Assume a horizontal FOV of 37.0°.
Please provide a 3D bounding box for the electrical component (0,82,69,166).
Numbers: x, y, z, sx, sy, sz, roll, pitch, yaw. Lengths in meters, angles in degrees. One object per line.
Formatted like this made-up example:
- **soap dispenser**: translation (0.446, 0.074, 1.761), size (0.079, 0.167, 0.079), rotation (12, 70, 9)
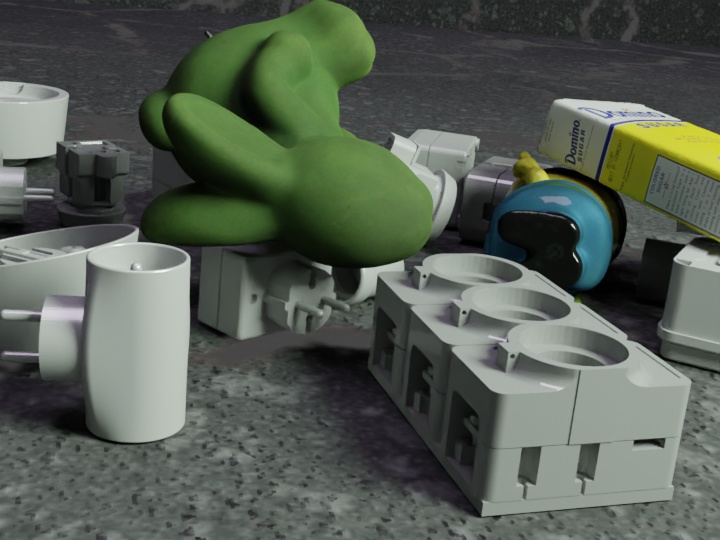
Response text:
- **electrical component**: translation (-0.304, -0.122, 0.915), size (0.108, 0.060, 0.108), rotation (5, 17, -2)

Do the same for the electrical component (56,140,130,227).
- **electrical component**: translation (-0.189, -0.059, 0.758), size (0.048, 0.055, 0.066), rotation (-7, 21, -35)

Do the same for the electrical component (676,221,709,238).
- **electrical component**: translation (0.256, -0.015, 0.733), size (0.081, 0.063, 0.042), rotation (10, 19, 15)

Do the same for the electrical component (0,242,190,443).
- **electrical component**: translation (-0.114, 0.030, 0.462), size (0.079, 0.077, 0.043), rotation (3, 17, -6)

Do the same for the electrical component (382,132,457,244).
- **electrical component**: translation (0.034, -0.053, 0.782), size (0.057, 0.078, 0.058), rotation (20, 13, -16)

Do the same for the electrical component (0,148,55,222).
- **electrical component**: translation (-0.247, -0.052, 0.731), size (0.076, 0.047, 0.083), rotation (1, 18, -13)

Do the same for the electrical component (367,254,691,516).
- **electrical component**: translation (0.070, 0.044, 0.495), size (0.089, 0.061, 0.150), rotation (-1, 18, -18)

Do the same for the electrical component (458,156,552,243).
- **electrical component**: translation (0.118, -0.052, 0.826), size (0.059, 0.053, 0.095), rotation (11, 18, 19)

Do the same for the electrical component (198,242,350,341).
- **electrical component**: translation (-0.040, 0.012, 0.591), size (0.066, 0.047, 0.077), rotation (-10, 23, -44)

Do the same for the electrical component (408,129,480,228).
- **electrical component**: translation (0.060, -0.078, 0.875), size (0.061, 0.061, 0.096), rotation (10, 17, 9)

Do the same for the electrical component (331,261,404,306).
- **electrical component**: translation (0.000, 0.000, 0.655), size (0.040, 0.040, 0.046), rotation (18, 16, 34)

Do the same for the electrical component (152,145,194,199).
- **electrical component**: translation (-0.104, -0.060, 0.771), size (0.062, 0.061, 0.096), rotation (-5, 19, -30)

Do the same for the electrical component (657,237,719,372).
- **electrical component**: translation (0.233, 0.026, 0.608), size (0.113, 0.057, 0.078), rotation (14, 19, 25)

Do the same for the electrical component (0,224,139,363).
- **electrical component**: translation (-0.163, 0.006, 0.544), size (0.099, 0.064, 0.099), rotation (5, 18, -2)
